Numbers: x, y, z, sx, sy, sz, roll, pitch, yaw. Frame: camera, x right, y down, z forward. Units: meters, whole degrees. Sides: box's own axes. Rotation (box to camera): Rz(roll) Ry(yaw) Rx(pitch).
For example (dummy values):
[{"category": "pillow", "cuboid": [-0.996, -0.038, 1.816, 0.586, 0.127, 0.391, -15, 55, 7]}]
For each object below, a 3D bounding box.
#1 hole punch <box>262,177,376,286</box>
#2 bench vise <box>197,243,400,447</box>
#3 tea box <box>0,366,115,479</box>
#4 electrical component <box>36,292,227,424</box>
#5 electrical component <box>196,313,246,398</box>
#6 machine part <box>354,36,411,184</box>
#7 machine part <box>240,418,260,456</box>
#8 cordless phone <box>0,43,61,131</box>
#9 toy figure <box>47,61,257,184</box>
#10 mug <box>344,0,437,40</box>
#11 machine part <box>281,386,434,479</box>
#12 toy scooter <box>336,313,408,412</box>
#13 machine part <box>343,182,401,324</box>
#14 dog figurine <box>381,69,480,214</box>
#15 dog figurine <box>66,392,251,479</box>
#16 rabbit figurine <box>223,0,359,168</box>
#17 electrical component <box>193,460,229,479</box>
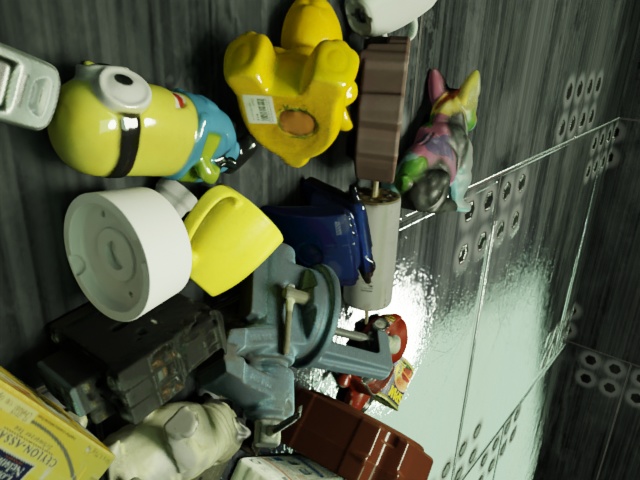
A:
[{"category": "hole punch", "cuboid": [-0.001, -0.002, 0.652, 0.092, 0.116, 0.142, -32, 130, -31]}, {"category": "bench vise", "cuboid": [-0.005, 0.117, 0.590, 0.240, 0.224, 0.129, 18, 132, -29]}, {"category": "tea box", "cuboid": [-0.245, 0.136, 0.398, 0.068, 0.098, 0.169, -53, 139, -25]}, {"category": "electrical component", "cuboid": [-0.166, 0.094, 0.469, 0.134, 0.115, 0.058, -35, 129, -42]}, {"category": "electrical component", "cuboid": [-0.101, 0.134, 0.638, 0.102, 0.045, 0.078, -61, 172, -9]}, {"category": "machine part", "cuboid": [0.075, -0.158, 0.665, 0.179, 0.056, 0.179, 5, 91, -83]}, {"category": "machine part", "cuboid": [-0.075, 0.197, 0.678, 0.084, 0.039, 0.138, -81, -174, -85]}, {"category": "cordless phone", "cuboid": [-0.252, -0.071, 0.311, 0.184, 0.089, 0.146, 9, 98, -59]}, {"category": "toy figure", "cuboid": [-0.135, -0.088, 0.457, 0.180, 0.082, 0.089, 9, 93, -58]}, {"category": "mug", "cuboid": [0.084, -0.289, 0.668, 0.107, 0.081, 0.109, -39, 141, -21]}, {"category": "machine part", "cuboid": [0.048, 0.293, 0.769, 0.087, 0.201, 0.201, -62, 143, -16]}, {"category": "toy scooter", "cuboid": [0.078, 0.196, 0.872, 0.184, 0.075, 0.135, -63, 149, -6]}, {"category": "machine part", "cuboid": [0.074, 0.014, 0.784, 0.079, 0.079, 0.243, -23, 124, -46]}, {"category": "dog figurine", "cuboid": [0.180, -0.155, 0.830, 0.191, 0.109, 0.219, -5, 105, -49]}, {"category": "dog figurine", "cuboid": [-0.164, 0.228, 0.546, 0.172, 0.121, 0.190, -38, 148, -12]}, {"category": "rabbit figurine", "cuboid": [-0.008, -0.172, 0.558, 0.162, 0.122, 0.173, 65, 26, -56]}, {"category": "electrical component", "cuboid": [-0.144, 0.277, 0.659, 0.063, 0.021, 0.094, 44, 68, -51]}]
